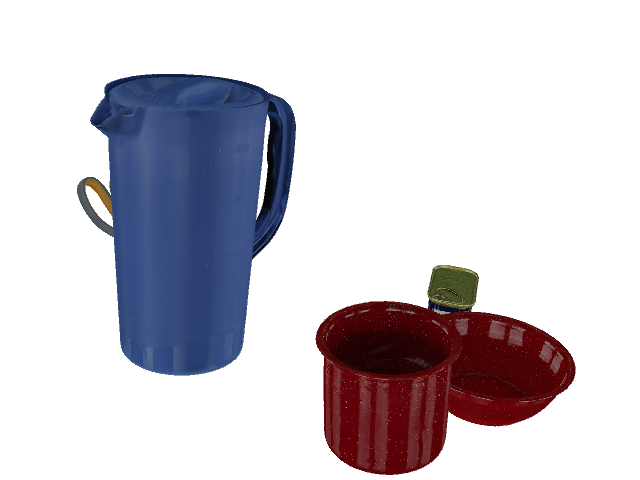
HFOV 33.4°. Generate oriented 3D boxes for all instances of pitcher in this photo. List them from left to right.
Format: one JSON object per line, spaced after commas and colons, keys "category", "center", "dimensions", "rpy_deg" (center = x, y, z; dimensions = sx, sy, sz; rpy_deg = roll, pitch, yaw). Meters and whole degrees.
{"category": "pitcher", "center": [-0.106, -0.016, 0.907], "dimensions": [0.149, 0.243, 0.145], "rpy_deg": [5, 21, 4]}

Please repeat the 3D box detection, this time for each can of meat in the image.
{"category": "can of meat", "center": [0.155, 0.090, 1.296], "dimensions": [0.057, 0.084, 0.102], "rpy_deg": [11, 25, 7]}

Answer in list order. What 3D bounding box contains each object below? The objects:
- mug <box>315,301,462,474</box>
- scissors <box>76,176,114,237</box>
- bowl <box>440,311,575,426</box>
{"category": "mug", "center": [0.051, 0.093, 0.704], "dimensions": [0.093, 0.081, 0.117], "rpy_deg": [21, 33, 34]}
{"category": "scissors", "center": [-0.194, 0.003, 1.196], "dimensions": [0.016, 0.201, 0.096], "rpy_deg": [-27, 20, 35]}
{"category": "bowl", "center": [0.162, 0.131, 1.036], "dimensions": [0.162, 0.055, 0.162], "rpy_deg": [4, 26, -2]}
